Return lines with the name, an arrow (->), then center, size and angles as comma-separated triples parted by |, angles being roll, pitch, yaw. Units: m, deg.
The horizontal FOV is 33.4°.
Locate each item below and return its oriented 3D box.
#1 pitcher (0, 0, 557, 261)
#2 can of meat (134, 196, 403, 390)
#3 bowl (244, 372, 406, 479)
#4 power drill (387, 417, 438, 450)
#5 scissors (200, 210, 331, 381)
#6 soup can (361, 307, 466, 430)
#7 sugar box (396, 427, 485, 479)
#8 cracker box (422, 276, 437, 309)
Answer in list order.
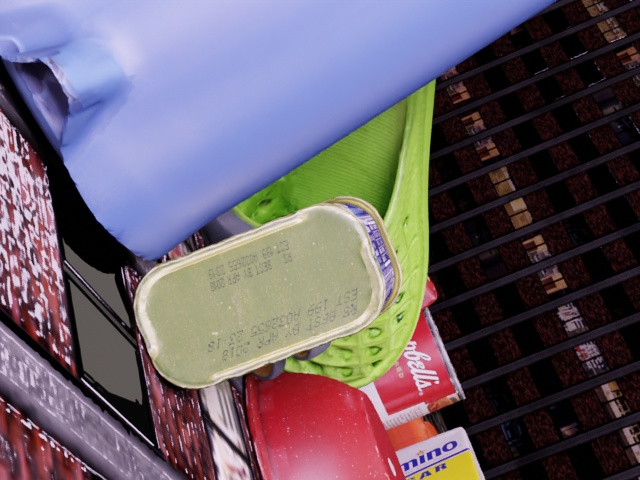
pitcher -> 0.002, -0.107, 0.412 | 0.145, 0.243, 0.149 | 56, 6, -50
can of meat -> -0.019, 0.021, 0.444 | 0.084, 0.102, 0.057 | -17, 86, -83
bowl -> 0.015, 0.134, 0.578 | 0.162, 0.055, 0.162 | -23, 91, -86
power drill -> 0.082, 0.188, 1.078 | 0.187, 0.057, 0.184 | 58, 8, -53
scissors -> -0.062, -0.008, 0.551 | 0.202, 0.016, 0.096 | 49, -35, 25
soup can -> 0.040, 0.096, 0.735 | 0.068, 0.102, 0.068 | -23, 90, -85
sugar box -> 0.070, 0.188, 0.709 | 0.176, 0.093, 0.048 | -95, 162, -76
cracker box -> 0.027, -0.011, 1.020 | 0.214, 0.072, 0.164 | 55, 3, 7
